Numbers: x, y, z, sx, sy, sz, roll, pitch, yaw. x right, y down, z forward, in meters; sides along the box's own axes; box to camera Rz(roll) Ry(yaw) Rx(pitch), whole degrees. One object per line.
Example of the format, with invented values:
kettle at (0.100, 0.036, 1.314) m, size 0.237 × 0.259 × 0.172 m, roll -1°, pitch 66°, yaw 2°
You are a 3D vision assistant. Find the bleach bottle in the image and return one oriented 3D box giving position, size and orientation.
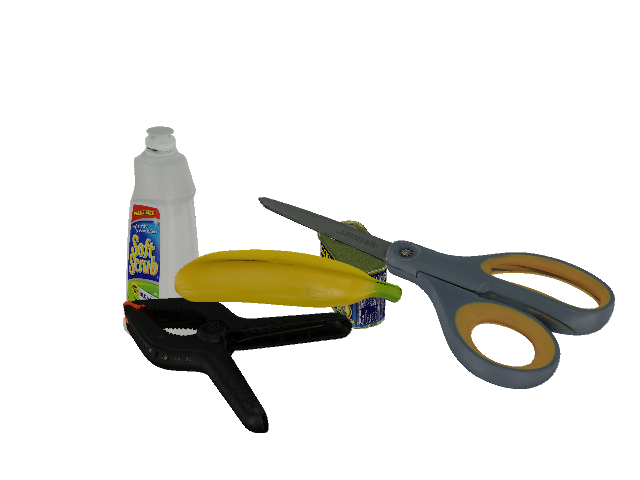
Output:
bleach bottle at (-0.174, -0.003, 1.160) m, size 0.067 × 0.251 × 0.103 m, roll -18°, pitch 32°, yaw -35°

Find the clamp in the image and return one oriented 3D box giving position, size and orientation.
clamp at (-0.086, 0.090, 0.979) m, size 0.210 × 0.036 × 0.164 m, roll 19°, pitch 37°, yaw 30°

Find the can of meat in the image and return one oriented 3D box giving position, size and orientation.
can of meat at (0.037, 0.040, 1.222) m, size 0.057 × 0.084 × 0.102 m, roll -14°, pitch 38°, yaw -18°

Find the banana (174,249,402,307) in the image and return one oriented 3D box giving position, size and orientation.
banana at (-0.043, 0.032, 0.774) m, size 0.198 × 0.037 × 0.069 m, roll 3°, pitch -25°, yaw 33°

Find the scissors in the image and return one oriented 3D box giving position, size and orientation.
scissors at (0.046, 0.024, 0.546) m, size 0.202 × 0.016 × 0.096 m, roll 11°, pitch 42°, yaw 16°
